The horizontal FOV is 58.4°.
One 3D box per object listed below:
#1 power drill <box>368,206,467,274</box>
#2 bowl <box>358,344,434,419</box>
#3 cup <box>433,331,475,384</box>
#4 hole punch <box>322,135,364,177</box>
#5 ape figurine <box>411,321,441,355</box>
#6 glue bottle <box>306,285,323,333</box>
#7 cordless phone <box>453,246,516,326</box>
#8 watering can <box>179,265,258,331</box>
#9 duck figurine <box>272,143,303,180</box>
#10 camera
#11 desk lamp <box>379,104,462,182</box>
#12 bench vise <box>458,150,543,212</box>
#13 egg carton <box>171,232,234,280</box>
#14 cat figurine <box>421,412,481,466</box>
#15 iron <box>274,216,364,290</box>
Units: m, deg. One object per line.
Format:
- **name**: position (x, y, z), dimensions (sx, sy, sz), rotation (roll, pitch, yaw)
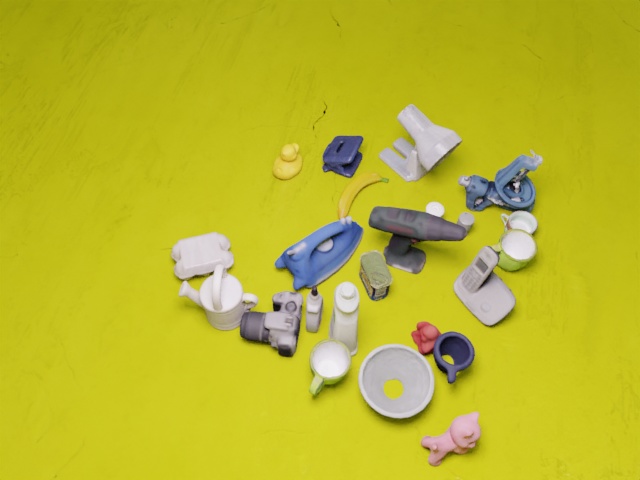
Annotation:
- **power drill**: position (0.227, -0.003, 1.398), dimensions (0.229, 0.208, 0.076), rotation (18, 61, 9)
- **bowl**: position (0.167, 0.323, 1.282), dimensions (0.167, 0.075, 0.167), rotation (1, 59, -1)
- **cup**: position (0.295, 0.278, 1.300), dimensions (0.091, 0.095, 0.118), rotation (9, 60, 4)
- **hole punch**: position (0.062, -0.244, 1.605), dimensions (0.101, 0.091, 0.109), rotation (20, 61, 11)
- **ape figurine**: position (0.252, 0.223, 1.333), dimensions (0.076, 0.092, 0.078), rotation (16, 60, 8)
- **glue bottle**: position (-0.013, 0.149, 1.324), dimensions (0.037, 0.173, 0.078), rotation (7, 60, 3)
- **cordless phone**: position (0.401, 0.105, 1.352), dimensions (0.094, 0.185, 0.147), rotation (-33, 65, -19)
- **watering can**: position (-0.234, 0.129, 1.319), dimensions (0.173, 0.194, 0.101), rotation (-14, 61, -9)
- **duck figurine**: position (-0.091, -0.226, 1.593), dimensions (0.077, 0.086, 0.105), rotation (31, 64, 16)
- **camera**: position (-0.113, 0.187, 1.341), dimensions (0.136, 0.101, 0.143), rotation (6, 60, 3)
- **desk lamp**: position (0.267, -0.252, 1.542), dimensions (0.118, 0.213, 0.203), rotation (-39, 67, -21)
- **bench vise**: position (0.473, -0.143, 1.479), dimensions (0.207, 0.220, 0.121), rotation (-6, 60, -5)
- **egg carton**: position (-0.295, 0.041, 1.441), dimensions (0.150, 0.069, 0.107), rotation (-14, 61, -9)
- **cat figurine**: position (0.284, 0.416, 1.205), dimensions (0.128, 0.118, 0.067), rotation (-21, 62, -13)
- **iron**: position (0.013, 0.005, 1.427), dimensions (0.259, 0.141, 0.118), rotation (-35, 66, -19)
